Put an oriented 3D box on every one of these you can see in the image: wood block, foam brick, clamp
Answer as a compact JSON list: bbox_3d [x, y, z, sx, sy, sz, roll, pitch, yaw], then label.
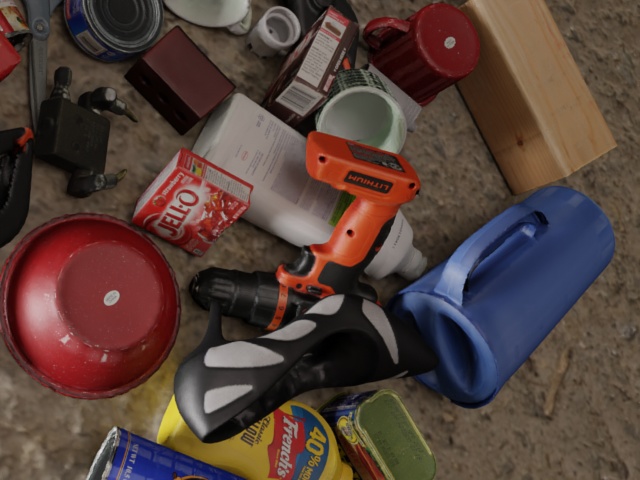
[{"bbox_3d":[0.215,-0.164,1.140,0.090,0.091,0.206,-29,93,-31],"label":"wood block"},{"bbox_3d":[-0.127,-0.143,0.968,0.078,0.053,0.051,46,61,-11],"label":"foam brick"},{"bbox_3d":[-0.001,-0.245,1.071,0.120,0.039,0.171,-32,101,-26],"label":"clamp"},{"bbox_3d":[-0.284,-0.003,0.845,0.164,0.036,0.209,58,46,-32],"label":"clamp"}]

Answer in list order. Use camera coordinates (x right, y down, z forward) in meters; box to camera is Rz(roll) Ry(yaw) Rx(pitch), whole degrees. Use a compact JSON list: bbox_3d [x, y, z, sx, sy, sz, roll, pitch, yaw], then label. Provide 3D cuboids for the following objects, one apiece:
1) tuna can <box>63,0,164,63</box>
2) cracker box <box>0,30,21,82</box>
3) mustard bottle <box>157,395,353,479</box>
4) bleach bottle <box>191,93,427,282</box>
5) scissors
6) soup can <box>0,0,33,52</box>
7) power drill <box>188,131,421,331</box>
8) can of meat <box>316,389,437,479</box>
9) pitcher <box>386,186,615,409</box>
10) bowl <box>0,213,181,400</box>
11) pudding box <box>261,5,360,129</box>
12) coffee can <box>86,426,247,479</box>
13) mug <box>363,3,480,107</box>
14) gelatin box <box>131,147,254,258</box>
[{"bbox_3d":[-0.183,-0.204,0.951,0.085,0.034,0.086,6,80,-40],"label":"tuna can"},{"bbox_3d":[-0.318,-0.080,0.753,0.164,0.214,0.072,-43,103,-29],"label":"cracker box"},{"bbox_3d":[-0.042,0.182,0.934,0.191,0.058,0.096,34,58,-19],"label":"mustard bottle"},{"bbox_3d":[-0.004,-0.029,1.004,0.250,0.068,0.102,34,63,-21],"label":"bleach bottle"},{"bbox_3d":[-0.232,-0.195,0.944,0.096,0.016,0.202,-14,85,-31],"label":"scissors"},{"bbox_3d":[-0.293,-0.197,0.880,0.068,0.069,0.102,-33,94,-31],"label":"soup can"},{"bbox_3d":[-0.006,0.001,0.943,0.184,0.057,0.188,12,117,-22],"label":"power drill"},{"bbox_3d":[0.051,0.186,0.971,0.057,0.084,0.102,-33,94,-29],"label":"can of meat"},{"bbox_3d":[0.187,0.038,1.049,0.242,0.149,0.145,-37,97,-33],"label":"pitcher"},{"bbox_3d":[-0.182,0.050,0.890,0.161,0.055,0.162,7,75,-27],"label":"bowl"},{"bbox_3d":[-0.015,-0.154,0.997,0.039,0.114,0.090,30,65,-16],"label":"pudding box"},{"bbox_3d":[-0.118,0.221,0.846,0.140,0.103,0.102,25,67,-12],"label":"coffee can"},{"bbox_3d":[0.099,-0.196,1.089,0.117,0.082,0.093,25,68,-22],"label":"mug"},{"bbox_3d":[-0.112,-0.030,0.928,0.073,0.089,0.030,29,43,-21],"label":"gelatin box"}]
